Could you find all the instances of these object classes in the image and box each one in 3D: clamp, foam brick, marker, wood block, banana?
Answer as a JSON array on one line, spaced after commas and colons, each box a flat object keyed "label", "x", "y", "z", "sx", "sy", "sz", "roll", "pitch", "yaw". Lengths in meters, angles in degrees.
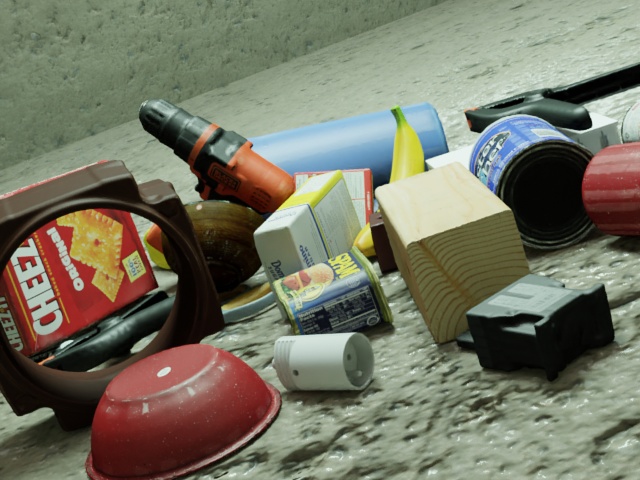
[{"label": "clamp", "x": -0.195, "y": 0.092, "z": 1.059, "sx": 0.171, "sy": 0.039, "sz": 0.120, "roll": -35, "pitch": 6, "yaw": -33}, {"label": "clamp", "x": 0.240, "y": -0.141, "z": 1.155, "sx": 0.210, "sy": 0.036, "sz": 0.164, "roll": -8, "pitch": 18, "yaw": 39}, {"label": "foam brick", "x": 0.091, "y": -0.007, "z": 1.065, "sx": 0.078, "sy": 0.051, "sz": 0.053, "roll": -16, "pitch": 15, "yaw": 7}, {"label": "marker", "x": -0.283, "y": 0.122, "z": 1.103, "sx": 0.121, "sy": 0.020, "sz": 0.020, "roll": -20, "pitch": 15, "yaw": -8}, {"label": "wood block", "x": 0.113, "y": 0.004, "z": 0.930, "sx": 0.090, "sy": 0.091, "sz": 0.206, "roll": -19, "pitch": 16, "yaw": 1}, {"label": "banana", "x": 0.079, "y": -0.051, "z": 1.159, "sx": 0.037, "sy": 0.069, "sz": 0.197, "roll": -29, "pitch": 38, "yaw": 48}]

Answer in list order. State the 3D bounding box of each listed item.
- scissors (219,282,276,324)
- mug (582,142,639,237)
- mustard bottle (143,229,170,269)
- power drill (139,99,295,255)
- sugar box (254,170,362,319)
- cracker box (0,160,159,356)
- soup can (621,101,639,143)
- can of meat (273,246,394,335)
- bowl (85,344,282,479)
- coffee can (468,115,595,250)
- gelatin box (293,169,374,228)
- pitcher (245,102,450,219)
[{"label": "scissors", "x": -0.129, "y": 0.085, "z": 1.065, "sx": 0.201, "sy": 0.016, "sz": 0.096, "roll": -24, "pitch": 15, "yaw": -21}, {"label": "mug", "x": 0.290, "y": -0.042, "z": 0.916, "sx": 0.117, "sy": 0.093, "sz": 0.082, "roll": 9, "pitch": -4, "yaw": -27}, {"label": "mustard bottle", "x": -0.125, "y": -0.026, "z": 1.364, "sx": 0.191, "sy": 0.058, "sz": 0.096, "roll": -27, "pitch": 10, "yaw": -31}, {"label": "power drill", "x": -0.132, "y": -0.050, "z": 1.163, "sx": 0.057, "sy": 0.184, "sz": 0.188, "roll": -53, "pitch": -6, "yaw": -42}, {"label": "sugar box", "x": -0.007, "y": 0.001, "z": 1.071, "sx": 0.048, "sy": 0.093, "sz": 0.176, "roll": -13, "pitch": 16, "yaw": 25}, {"label": "cracker box", "x": -0.286, "y": 0.016, "z": 1.159, "sx": 0.072, "sy": 0.164, "sz": 0.213, "roll": -15, "pitch": 9, "yaw": 32}, {"label": "soup can", "x": 0.363, "y": -0.109, "z": 1.082, "sx": 0.068, "sy": 0.068, "sz": 0.102, "roll": -23, "pitch": 16, "yaw": -16}, {"label": "can of meat", "x": 0.009, "y": 0.053, "z": 0.941, "sx": 0.084, "sy": 0.057, "sz": 0.102, "roll": -22, "pitch": 15, "yaw": -4}, {"label": "bowl", "x": -0.114, "y": 0.126, "z": 0.831, "sx": 0.162, "sy": 0.055, "sz": 0.162, "roll": -17, "pitch": 16, "yaw": 5}, {"label": "coffee can", "x": 0.204, "y": -0.058, "z": 1.019, "sx": 0.103, "sy": 0.103, "sz": 0.140, "roll": -17, "pitch": 15, "yaw": 3}, {"label": "gelatin box", "x": 0.015, "y": -0.038, "z": 1.184, "sx": 0.089, "sy": 0.073, "sz": 0.030, "roll": -3, "pitch": -11, "yaw": 6}, {"label": "pitcher", "x": 0.032, "y": -0.076, "z": 1.266, "sx": 0.243, "sy": 0.149, "sz": 0.145, "roll": -14, "pitch": 0, "yaw": 2}]
